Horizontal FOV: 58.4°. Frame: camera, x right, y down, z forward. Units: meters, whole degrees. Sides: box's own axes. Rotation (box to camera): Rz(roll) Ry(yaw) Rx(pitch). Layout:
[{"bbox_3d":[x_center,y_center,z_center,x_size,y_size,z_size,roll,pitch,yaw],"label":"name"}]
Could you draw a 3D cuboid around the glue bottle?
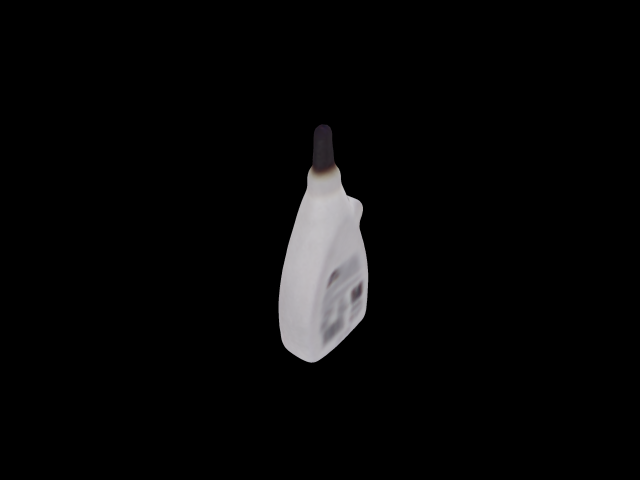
[{"bbox_3d":[0.004,0.001,0.400,0.037,0.173,0.078,24,41,31],"label":"glue bottle"}]
